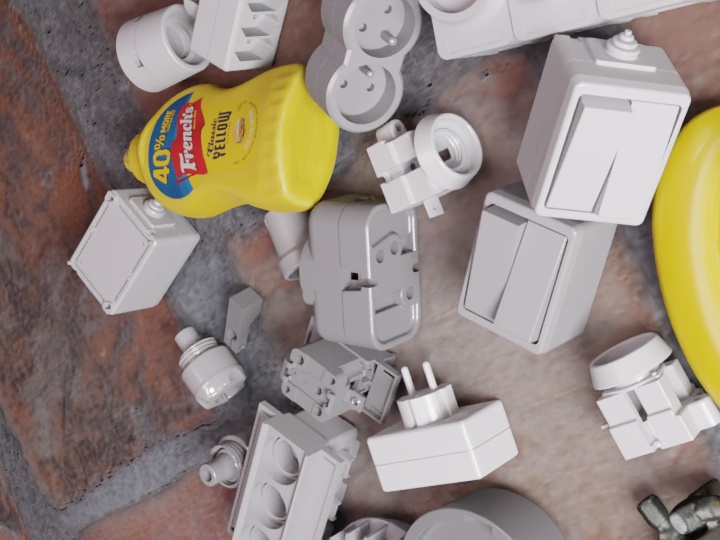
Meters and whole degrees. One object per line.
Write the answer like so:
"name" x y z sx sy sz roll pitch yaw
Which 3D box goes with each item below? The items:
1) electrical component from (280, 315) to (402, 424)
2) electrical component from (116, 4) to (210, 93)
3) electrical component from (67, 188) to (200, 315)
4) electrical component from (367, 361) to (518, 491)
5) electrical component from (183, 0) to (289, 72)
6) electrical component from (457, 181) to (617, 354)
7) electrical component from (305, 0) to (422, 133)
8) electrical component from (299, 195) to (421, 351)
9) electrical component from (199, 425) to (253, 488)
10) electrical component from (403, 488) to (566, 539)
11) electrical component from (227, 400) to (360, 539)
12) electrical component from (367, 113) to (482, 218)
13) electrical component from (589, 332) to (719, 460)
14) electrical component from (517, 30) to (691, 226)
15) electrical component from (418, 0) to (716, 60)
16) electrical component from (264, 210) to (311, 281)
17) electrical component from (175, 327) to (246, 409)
"electrical component" -0.016 0.070 0.735 0.081 0.064 0.042 33 120 29
"electrical component" -0.140 -0.162 0.781 0.047 0.055 0.055 -12 94 37
"electrical component" -0.172 -0.021 0.845 0.061 0.061 0.096 48 119 20
"electrical component" 0.047 0.097 0.700 0.083 0.047 0.075 -18 90 41
"electrical component" -0.095 -0.183 0.741 0.077 0.047 0.065 34 121 28
"electrical component" 0.101 -0.008 0.618 0.062 0.061 0.096 28 118 31
"electrical component" 0.001 -0.163 0.666 0.073 0.052 0.138 52 133 51
"electrical component" 0.000 0.000 0.708 0.059 0.054 0.095 7 107 38
"electrical component" -0.094 0.146 0.821 0.043 0.062 0.043 12 109 37
"electrical component" 0.086 0.192 0.685 0.108 0.060 0.108 12 109 37
"electrical component" -0.048 0.162 0.786 0.079 0.063 0.121 32 120 29
"electrical component" 0.042 -0.067 0.662 0.055 0.048 0.066 -24 87 49
"electrical component" 0.160 0.068 0.601 0.066 0.048 0.055 -28 91 41
"electrical component" 0.126 -0.075 0.553 0.061 0.062 0.096 -96 14 -52
"electrical component" 0.106 -0.171 0.568 0.150 0.062 0.089 -6 98 40
"electrical component" -0.043 -0.021 0.748 0.040 0.040 0.046 -34 74 40
"electrical component" -0.120 0.073 0.835 0.062 0.043 0.043 52 128 18
